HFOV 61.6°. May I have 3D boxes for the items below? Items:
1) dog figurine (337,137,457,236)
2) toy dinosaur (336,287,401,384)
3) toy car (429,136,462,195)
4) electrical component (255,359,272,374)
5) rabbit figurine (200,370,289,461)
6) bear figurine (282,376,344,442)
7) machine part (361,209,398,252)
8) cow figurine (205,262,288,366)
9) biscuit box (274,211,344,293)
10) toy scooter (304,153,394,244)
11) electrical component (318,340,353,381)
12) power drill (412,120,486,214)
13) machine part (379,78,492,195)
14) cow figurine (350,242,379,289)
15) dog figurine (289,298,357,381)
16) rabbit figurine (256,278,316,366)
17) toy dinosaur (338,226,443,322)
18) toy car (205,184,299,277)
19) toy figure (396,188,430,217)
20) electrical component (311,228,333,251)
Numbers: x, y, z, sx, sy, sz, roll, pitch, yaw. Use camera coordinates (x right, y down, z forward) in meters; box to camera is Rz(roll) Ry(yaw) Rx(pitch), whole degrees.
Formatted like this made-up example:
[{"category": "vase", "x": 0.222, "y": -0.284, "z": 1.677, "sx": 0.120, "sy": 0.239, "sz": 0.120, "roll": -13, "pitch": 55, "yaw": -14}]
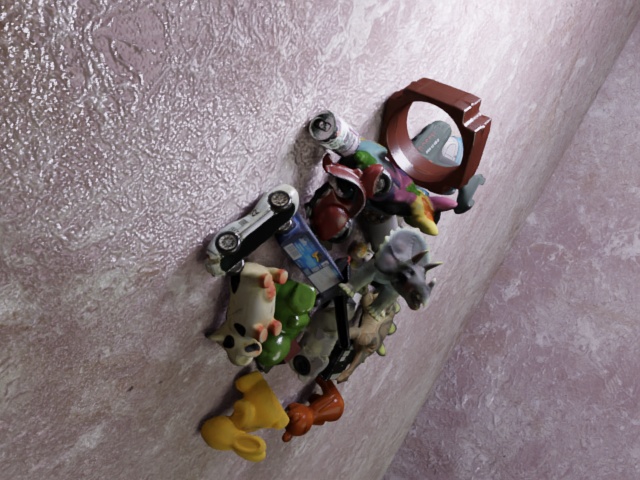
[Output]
[{"category": "dog figurine", "x": 0.155, "y": -0.095, "z": 1.065, "sx": 0.108, "sy": 0.219, "sz": 0.191, "roll": -55, "pitch": 154, "yaw": -13}, {"category": "toy dinosaur", "x": 0.162, "y": 0.193, "z": 1.485, "sx": 0.471, "sy": 0.105, "sz": 0.198, "roll": -59, "pitch": 151, "yaw": -23}, {"category": "toy car", "x": 0.313, "y": -0.199, "z": 1.352, "sx": 0.103, "sy": 0.109, "sz": 0.161, "roll": 25, "pitch": 88, "yaw": -43}, {"category": "electrical component", "x": -0.114, "y": 0.270, "z": 1.208, "sx": 0.063, "sy": 0.021, "sz": 0.093, "roll": -48, "pitch": 152, "yaw": -18}, {"category": "rabbit figurine", "x": -0.163, "y": 0.390, "z": 1.142, "sx": 0.173, "sy": 0.162, "sz": 0.121, "roll": -25, "pitch": 154, "yaw": -20}, {"category": "bear figurine", "x": -0.034, "y": 0.464, "z": 1.477, "sx": 0.196, "sy": 0.132, "sz": 0.120, "roll": -5, "pitch": 123, "yaw": -36}, {"category": "machine part", "x": 0.147, "y": -0.029, "z": 1.275, "sx": 0.079, "sy": 0.079, "sz": 0.243, "roll": -51, "pitch": 153, "yaw": -14}, {"category": "cow figurine", "x": -0.133, "y": 0.133, "z": 0.949, "sx": 0.085, "sy": 0.127, "sz": 0.194, "roll": -13, "pitch": 115, "yaw": -55}, {"category": "biscuit box", "x": -0.022, "y": 0.025, "z": 1.018, "sx": 0.059, "sy": 0.063, "sz": 0.202, "roll": -31, "pitch": 142, "yaw": 3}, {"category": "toy scooter", "x": 0.033, "y": -0.084, "z": 0.986, "sx": 0.135, "sy": 0.075, "sz": 0.184, "roll": 34, "pitch": 110, "yaw": -25}, {"category": "electrical component", "x": 0.049, "y": 0.322, "z": 1.497, "sx": 0.134, "sy": 0.058, "sz": 0.114, "roll": -60, "pitch": 155, "yaw": 3}, {"category": "power drill", "x": 0.270, "y": -0.148, "z": 1.251, "sx": 0.232, "sy": 0.207, "sz": 0.086, "roll": -57, "pitch": -173, "yaw": -18}, {"category": "machine part", "x": 0.229, "y": -0.209, "z": 1.086, "sx": 0.087, "sy": 0.201, "sz": 0.201, "roll": -39, "pitch": 147, "yaw": -37}, {"category": "cow figurine", "x": 0.127, "y": 0.070, "z": 1.323, "sx": 0.068, "sy": 0.098, "sz": 0.167, "roll": -48, "pitch": 152, "yaw": -6}, {"category": "dog figurine", "x": 0.012, "y": 0.228, "z": 1.270, "sx": 0.190, "sy": 0.121, "sz": 0.172, "roll": -16, "pitch": 133, "yaw": -55}, {"category": "rabbit figurine", "x": -0.084, "y": 0.157, "z": 1.044, "sx": 0.159, "sy": 0.121, "sz": 0.170, "roll": 79, "pitch": 30, "yaw": -82}, {"category": "toy dinosaur", "x": 0.151, "y": 0.062, "z": 1.127, "sx": 0.192, "sy": 0.131, "sz": 0.405, "roll": -45, "pitch": 178, "yaw": 6}, {"category": "toy car", "x": -0.110, "y": -0.016, "z": 0.883, "sx": 0.202, "sy": 0.056, "sz": 0.073, "roll": -42, "pitch": 155, "yaw": -26}, {"category": "toy figure", "x": 0.226, "y": -0.091, "z": 1.337, "sx": 0.089, "sy": 0.082, "sz": 0.180, "roll": -41, "pitch": 165, "yaw": 20}, {"category": "electrical component", "x": -0.003, "y": -0.004, "z": 1.090, "sx": 0.078, "sy": 0.045, "sz": 0.102, "roll": -14, "pitch": 134, "yaw": -15}]
